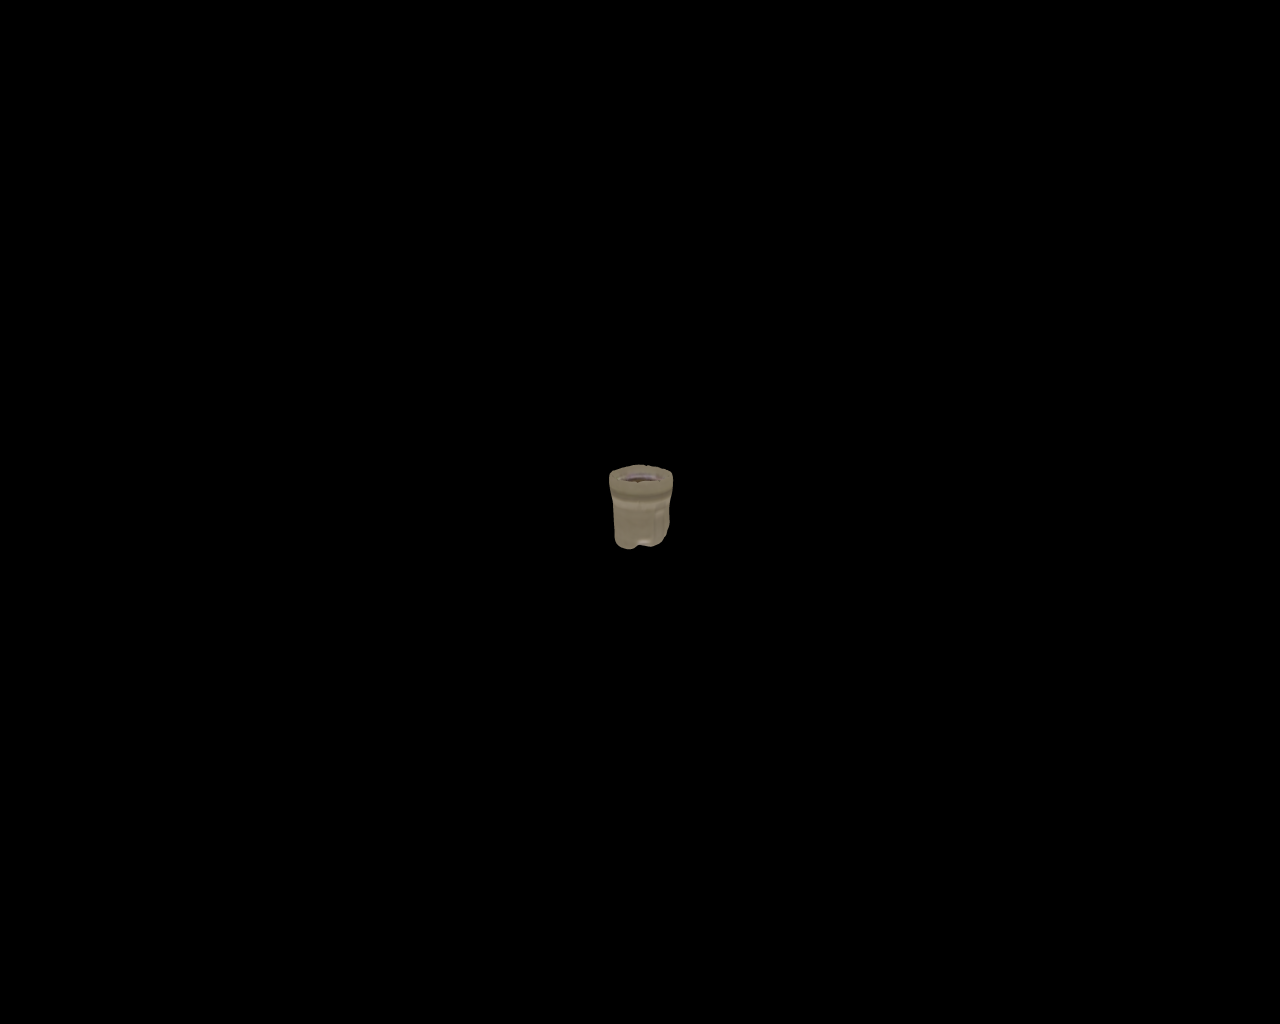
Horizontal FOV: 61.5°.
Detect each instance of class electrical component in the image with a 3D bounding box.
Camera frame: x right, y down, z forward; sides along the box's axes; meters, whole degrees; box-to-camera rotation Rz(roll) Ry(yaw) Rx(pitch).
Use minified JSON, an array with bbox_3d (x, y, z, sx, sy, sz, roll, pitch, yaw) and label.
[{"bbox_3d":[0.001,-0.003,0.650,0.040,0.046,0.040,0,19,0],"label":"electrical component"}]
